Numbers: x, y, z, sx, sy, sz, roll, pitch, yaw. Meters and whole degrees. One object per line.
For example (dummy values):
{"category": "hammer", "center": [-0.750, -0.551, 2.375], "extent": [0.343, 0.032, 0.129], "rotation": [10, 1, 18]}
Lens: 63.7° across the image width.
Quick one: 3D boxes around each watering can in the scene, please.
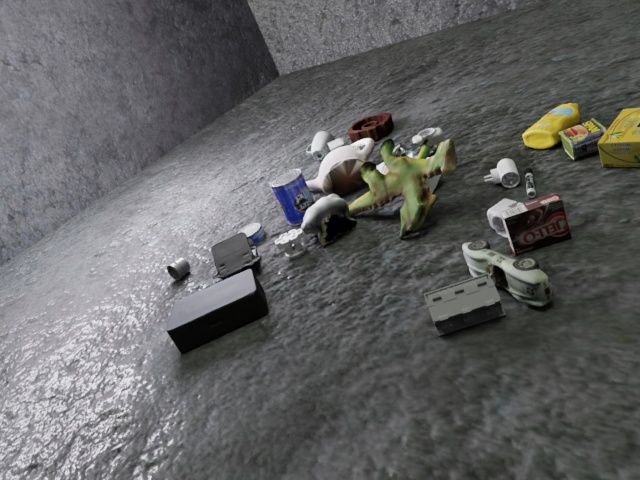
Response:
{"category": "watering can", "center": [0.034, -0.207, 1.652], "extent": [0.345, 0.102, 0.229], "rotation": [-33, 24, 13]}

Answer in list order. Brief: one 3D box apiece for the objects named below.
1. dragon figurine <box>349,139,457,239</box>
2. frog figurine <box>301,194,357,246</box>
{"category": "dragon figurine", "center": [0.191, -0.110, 1.286], "extent": [0.403, 0.121, 0.249], "rotation": [-49, 33, 31]}
{"category": "frog figurine", "center": [0.004, -0.071, 1.403], "extent": [0.137, 0.121, 0.162], "rotation": [-47, 40, 0]}
